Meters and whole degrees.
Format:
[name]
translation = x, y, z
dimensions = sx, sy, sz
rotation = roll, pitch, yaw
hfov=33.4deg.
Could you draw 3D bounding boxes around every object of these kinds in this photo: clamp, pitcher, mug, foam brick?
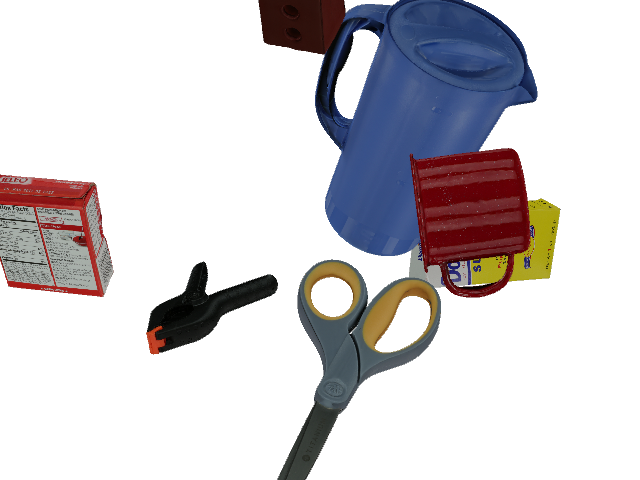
[clamp]
translation = -0.129, 0.076, 1.220
dimensions = 0.120, 0.039, 0.171
rotation = -1, 29, 28
[pitcher]
translation = 0.078, -0.104, 1.006
dimensions = 0.144, 0.149, 0.243
rotation = -11, -36, -30
[mug]
translation = 0.116, -0.014, 0.815
dimensions = 0.081, 0.117, 0.093
rotation = -7, -15, 5
[foam brick]
translation = -0.014, -0.188, 0.803
dimensions = 0.053, 0.051, 0.078
rotation = 13, -35, 15

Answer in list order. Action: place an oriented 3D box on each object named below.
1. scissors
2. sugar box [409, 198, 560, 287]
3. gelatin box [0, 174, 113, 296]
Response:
[scissors]
translation = -0.004, 0.074, 0.609
dimensions = 0.096, 0.016, 0.201
rotation = 32, 48, 22
[sugar box]
translation = 0.194, 0.003, 1.262
dimensions = 0.176, 0.093, 0.048
rotation = -5, 20, -25
[gelatin box]
translation = -0.189, -0.003, 0.747
dimensions = 0.073, 0.089, 0.030
rotation = 5, 43, 7
